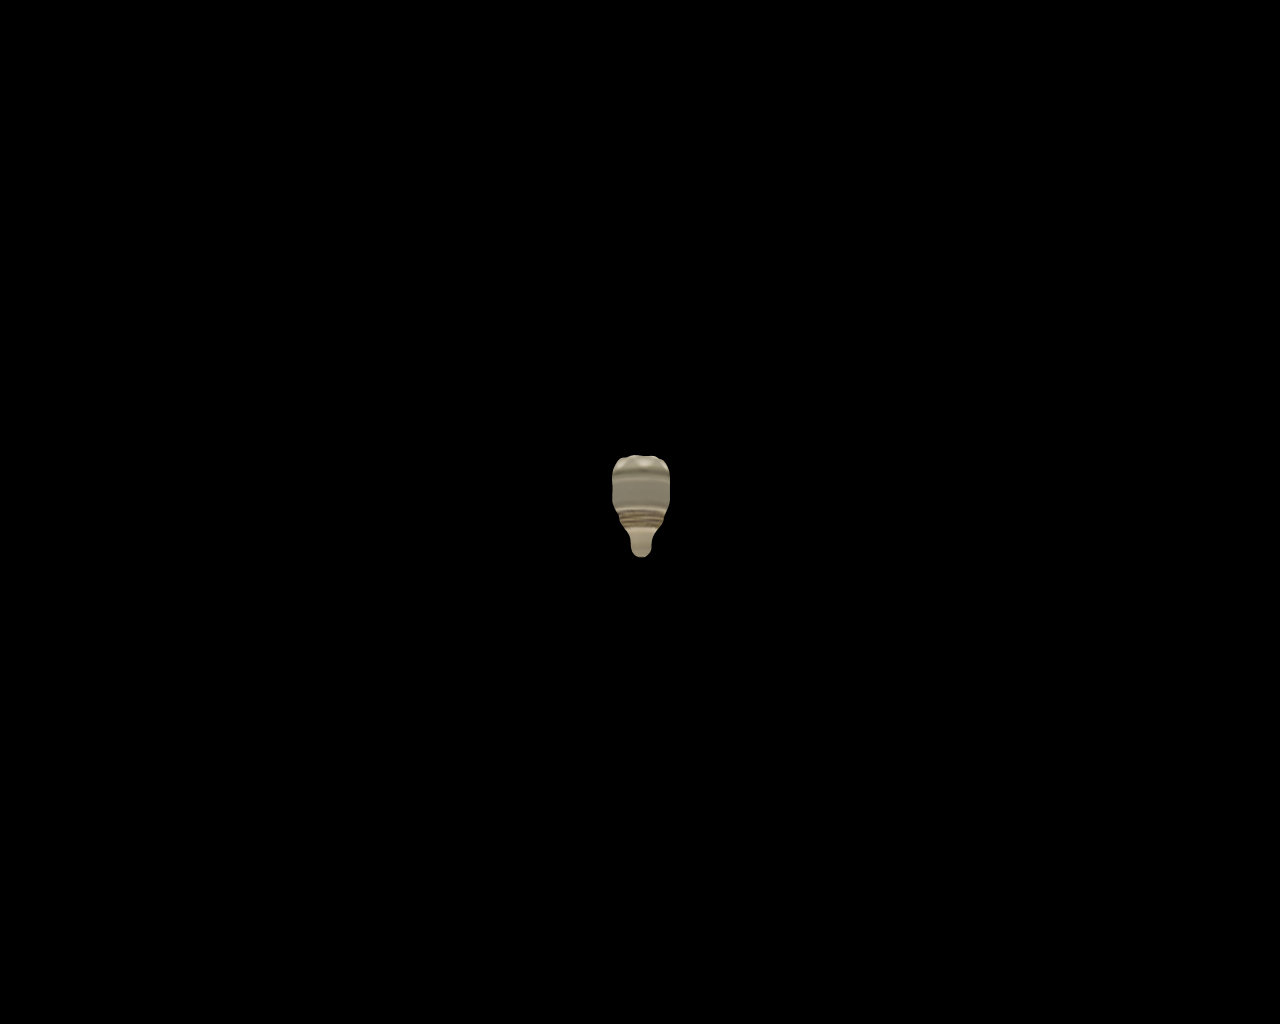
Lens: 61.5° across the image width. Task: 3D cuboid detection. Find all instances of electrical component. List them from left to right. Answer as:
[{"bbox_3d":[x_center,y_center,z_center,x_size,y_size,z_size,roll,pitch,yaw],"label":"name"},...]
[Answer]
[{"bbox_3d":[0.001,-0.003,0.650,0.035,0.061,0.035,0,-7,0],"label":"electrical component"}]
